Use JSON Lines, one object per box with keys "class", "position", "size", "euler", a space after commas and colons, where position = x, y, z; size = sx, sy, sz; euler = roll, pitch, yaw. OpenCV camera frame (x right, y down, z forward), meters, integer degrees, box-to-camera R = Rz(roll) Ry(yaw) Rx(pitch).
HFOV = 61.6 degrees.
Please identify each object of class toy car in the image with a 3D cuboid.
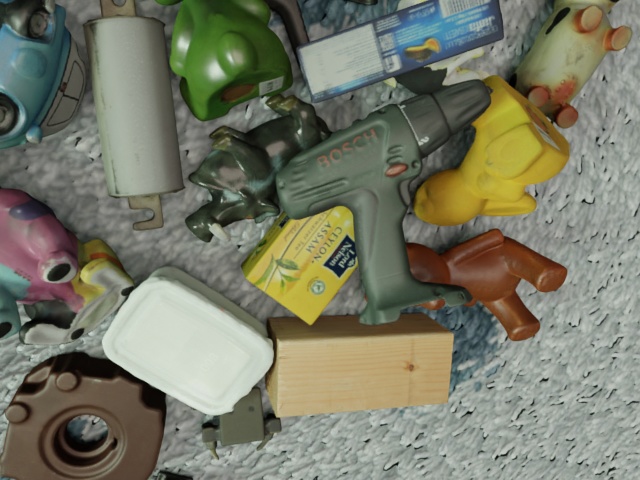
{"class": "toy car", "position": [-0.277, -0.152, 0.502], "size": [0.161, 0.109, 0.103], "euler": [-61, 150, 3]}

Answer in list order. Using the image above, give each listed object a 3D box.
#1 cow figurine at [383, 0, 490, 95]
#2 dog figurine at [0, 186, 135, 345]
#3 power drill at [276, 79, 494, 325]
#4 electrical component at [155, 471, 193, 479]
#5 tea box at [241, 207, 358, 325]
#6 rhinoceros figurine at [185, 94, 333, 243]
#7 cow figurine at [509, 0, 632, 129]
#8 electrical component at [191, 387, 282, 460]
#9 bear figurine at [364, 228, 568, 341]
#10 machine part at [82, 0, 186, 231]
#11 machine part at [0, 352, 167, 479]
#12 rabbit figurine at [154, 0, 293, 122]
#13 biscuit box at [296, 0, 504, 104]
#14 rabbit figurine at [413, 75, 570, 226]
{"class": "cow figurine", "position": [0.133, -0.194, 0.618], "size": [0.167, 0.068, 0.098], "euler": [39, 94, -14]}
{"class": "dog figurine", "position": [-0.307, -0.011, 0.524], "size": [0.108, 0.191, 0.219], "euler": [-45, 73, 0]}
{"class": "power drill", "position": [0.084, -0.030, 0.529], "size": [0.232, 0.086, 0.207], "euler": [-17, 94, 5]}
{"class": "electrical component", "position": [-0.176, 0.325, 0.603], "size": [0.048, 0.119, 0.074], "euler": [22, 91, -17]}
{"class": "tea box", "position": [-0.001, -0.002, 0.617], "size": [0.098, 0.068, 0.169], "euler": [37, 88, -17]}
{"class": "rhinoceros figurine", "position": [-0.072, -0.077, 0.588], "size": [0.190, 0.073, 0.112], "euler": [-40, 117, -7]}
{"class": "cow figurine", "position": [0.296, -0.240, 0.637], "size": [0.085, 0.127, 0.194], "euler": [22, 108, -17]}
{"class": "electrical component", "position": [-0.099, 0.218, 0.646], "size": [0.102, 0.045, 0.078], "euler": [-10, 74, -15]}
{"class": "bear figurine", "position": [0.162, 0.050, 0.632], "size": [0.196, 0.132, 0.120], "euler": [-4, 126, -26]}
{"class": "machine part", "position": [-0.185, -0.130, 0.542], "size": [0.079, 0.079, 0.243], "euler": [-8, 101, -13]}
{"class": "machine part", "position": [-0.258, 0.213, 0.595], "size": [0.179, 0.056, 0.179], "euler": [-3, 102, -15]}
{"class": "rabbit figurine", "position": [-0.113, -0.221, 0.520], "size": [0.121, 0.159, 0.170], "euler": [-23, 89, 2]}
{"class": "biscuit box", "position": [0.079, -0.199, 0.548], "size": [0.203, 0.063, 0.059], "euler": [-18, 104, 3]}
{"class": "rabbit figurine", "position": [0.187, -0.080, 0.621], "size": [0.162, 0.122, 0.173], "euler": [9, 136, -49]}
